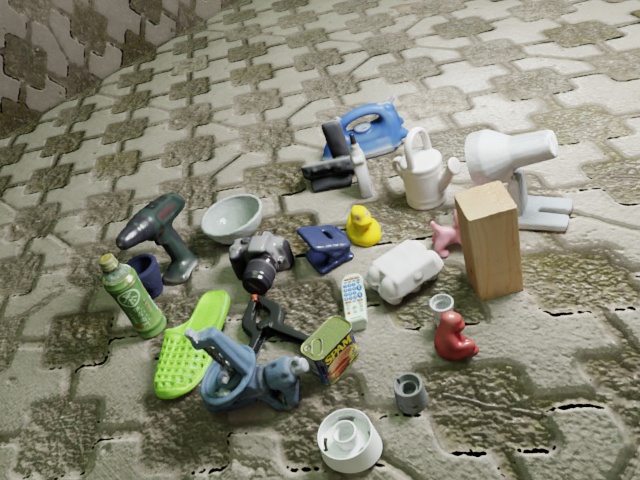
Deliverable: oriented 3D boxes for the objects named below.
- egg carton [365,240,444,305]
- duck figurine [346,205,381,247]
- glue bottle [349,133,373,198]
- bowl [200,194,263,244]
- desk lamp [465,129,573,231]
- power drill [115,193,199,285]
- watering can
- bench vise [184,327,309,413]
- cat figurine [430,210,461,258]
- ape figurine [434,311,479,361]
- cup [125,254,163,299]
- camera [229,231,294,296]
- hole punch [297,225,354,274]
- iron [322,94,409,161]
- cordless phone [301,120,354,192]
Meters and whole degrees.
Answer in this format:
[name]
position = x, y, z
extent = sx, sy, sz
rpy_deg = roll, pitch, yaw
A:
[egg carton]
position = 0.174, 0.065, 1.180
extent = 0.150, 0.069, 0.107
rpy_deg = -32, 40, -16
[duck figurine]
position = 0.094, -0.044, 1.332
extent = 0.077, 0.086, 0.104
rpy_deg = -29, 39, -11
[glue bottle]
position = 0.098, -0.193, 1.439
extent = 0.037, 0.173, 0.078
rpy_deg = -15, 38, 6
[bowl]
position = -0.217, -0.042, 1.472
extent = 0.167, 0.075, 0.167
rpy_deg = -12, 39, 10
[desk lamp]
position = 0.417, -0.135, 1.200
extent = 0.202, 0.214, 0.118
rpy_deg = 5, 45, 28
[power drill]
position = -0.378, 0.004, 1.377
extent = 0.075, 0.209, 0.230
rpy_deg = -1, 42, 22
[watering can]
position = 0.244, -0.174, 1.336
extent = 0.172, 0.194, 0.101
rpy_deg = -1, 42, 22
[bench vise]
position = -0.134, 0.213, 1.011
extent = 0.207, 0.220, 0.121
rpy_deg = -22, 38, -3
[cat figurine]
position = 0.293, -0.034, 1.208
extent = 0.127, 0.118, 0.067
rpy_deg = -14, 38, 7
[ape figurine]
position = 0.237, 0.164, 1.015
extent = 0.076, 0.092, 0.077
rpy_deg = -13, 39, 9
[cup]
position = -0.430, 0.101, 1.374
extent = 0.118, 0.095, 0.091
rpy_deg = -25, 38, -7
[camera]
position = -0.148, 0.052, 1.307
extent = 0.143, 0.101, 0.137
rpy_deg = -4, 41, 19
[hole punch]
position = 0.012, 0.005, 1.304
extent = 0.101, 0.091, 0.108
rpy_deg = -29, 39, -12
[iron]
position = 0.112, -0.311, 1.601
extent = 0.258, 0.142, 0.118
rpy_deg = -16, 38, 4
[cordless phone]
position = 0.013, -0.230, 1.510
extent = 0.147, 0.185, 0.094
rpy_deg = -13, 39, 9
